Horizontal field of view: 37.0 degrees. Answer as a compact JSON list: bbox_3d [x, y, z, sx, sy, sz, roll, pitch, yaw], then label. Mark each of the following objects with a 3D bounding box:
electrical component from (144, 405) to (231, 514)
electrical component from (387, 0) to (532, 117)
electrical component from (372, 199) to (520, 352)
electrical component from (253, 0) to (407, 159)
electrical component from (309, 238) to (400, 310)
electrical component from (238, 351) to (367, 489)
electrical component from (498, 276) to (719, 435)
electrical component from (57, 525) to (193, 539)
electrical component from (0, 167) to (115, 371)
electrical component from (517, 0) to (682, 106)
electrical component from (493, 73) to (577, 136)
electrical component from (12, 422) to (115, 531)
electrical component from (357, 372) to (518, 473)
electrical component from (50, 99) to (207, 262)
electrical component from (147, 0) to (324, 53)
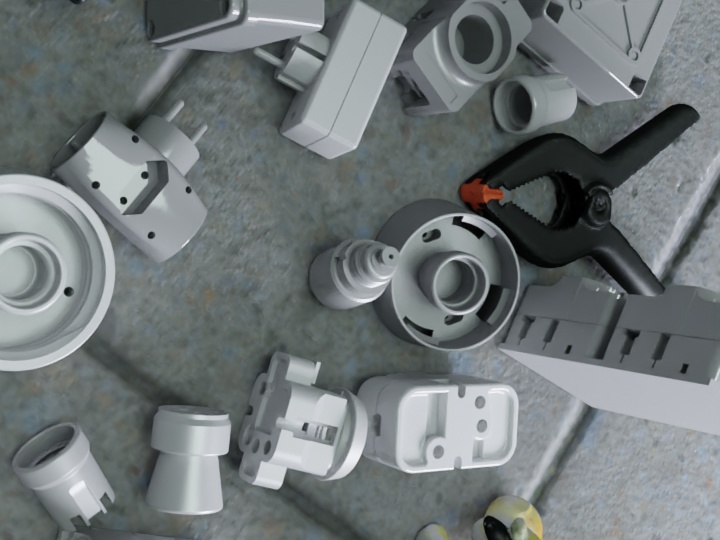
[{"bbox_3d":[-0.098,0.107,0.615,0.045,0.045,0.055,7,89,-32],"label":"electrical component"},{"bbox_3d":[0.062,-0.146,0.693,0.089,0.056,0.050,-48,115,-20],"label":"electrical component"},{"bbox_3d":[0.055,0.004,0.707,0.099,0.064,0.099,-3,99,-18],"label":"electrical component"},{"bbox_3d":[-0.027,-0.122,0.645,0.076,0.047,0.083,26,79,-18],"label":"electrical component"},{"bbox_3d":[0.000,0.000,0.654,0.040,0.078,0.040,7,76,-27],"label":"electrical component"},{"bbox_3d":[-0.033,0.094,0.648,0.057,0.058,0.078,19,83,-28],"label":"electrical component"},{"bbox_3d":[0.197,0.057,0.712,0.105,0.186,0.060,32,76,-29],"label":"electrical component"},{"bbox_3d":[-0.125,0.180,0.599,0.089,0.050,0.055,16,84,-32],"label":"electrical component"},{"bbox_3d":[-0.178,0.000,0.549,0.108,0.060,0.108,-2,94,-32],"label":"electrical component"},{"bbox_3d":[0.164,-0.189,0.753,0.109,0.056,0.108,32,76,-29],"label":"electrical component"},{"bbox_3d":[0.121,-0.116,0.742,0.046,0.040,0.040,-17,102,-36],"label":"electrical component"},{"bbox_3d":[-0.159,0.112,0.581,0.040,0.040,0.046,-37,117,-25],"label":"electrical component"},{"bbox_3d":[0.047,0.096,0.695,0.095,0.059,0.053,2,92,-32],"label":"electrical component"},{"bbox_3d":[-0.116,-0.059,0.594,0.077,0.043,0.079,45,70,-26],"label":"electrical component"},{"bbox_3d":[-0.069,-0.178,0.579,0.056,0.109,0.108,-2,94,-34],"label":"electrical component"}]
